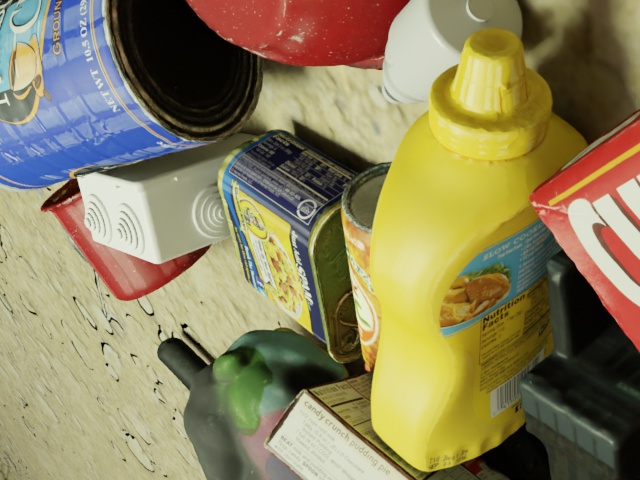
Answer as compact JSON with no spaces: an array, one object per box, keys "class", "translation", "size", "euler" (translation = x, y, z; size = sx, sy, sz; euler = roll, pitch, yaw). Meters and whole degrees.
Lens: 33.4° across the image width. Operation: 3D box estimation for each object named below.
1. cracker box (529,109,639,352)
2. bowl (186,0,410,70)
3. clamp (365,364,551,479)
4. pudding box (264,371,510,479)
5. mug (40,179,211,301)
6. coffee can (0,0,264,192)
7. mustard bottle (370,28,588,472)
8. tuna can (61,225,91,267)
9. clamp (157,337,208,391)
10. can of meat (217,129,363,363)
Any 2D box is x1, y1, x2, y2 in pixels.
[{"class":"cracker box","translation":[0.174,0.033,0.279],"size":[0.214,0.072,0.164],"euler":[54,154,4]},{"class":"bowl","translation":[-0.024,-0.131,0.437],"size":[0.162,0.055,0.162],"euler":[40,151,27]},{"class":"clamp","translation":[0.109,0.124,0.536],"size":[0.210,0.036,0.165],"euler":[47,153,9]},{"class":"pudding box","translation":[0.040,0.110,0.491],"size":[0.114,0.039,0.090],"euler":[36,-168,19]},{"class":"mug","translation":[-0.130,-0.012,0.715],"size":[0.117,0.093,0.081],"euler":[-13,116,49]},{"class":"coffee can","translation":[-0.114,-0.086,0.536],"size":[0.141,0.102,0.103],"euler":[-10,115,38]},{"class":"mustard bottle","translation":[0.061,0.004,0.406],"size":[0.058,0.096,0.192],"euler":[39,150,34]},{"class":"tuna can","translation":[-0.155,-0.013,0.801],"size":[0.086,0.033,0.086],"euler":[24,134,27]},{"class":"clamp","translation":[-0.066,0.153,0.864],"size":[0.172,0.039,0.120],"euler":[24,141,46]},{"class":"can of meat","translation":[-0.004,0.001,0.558],"size":[0.084,0.057,0.102],"euler":[34,147,40]}]
